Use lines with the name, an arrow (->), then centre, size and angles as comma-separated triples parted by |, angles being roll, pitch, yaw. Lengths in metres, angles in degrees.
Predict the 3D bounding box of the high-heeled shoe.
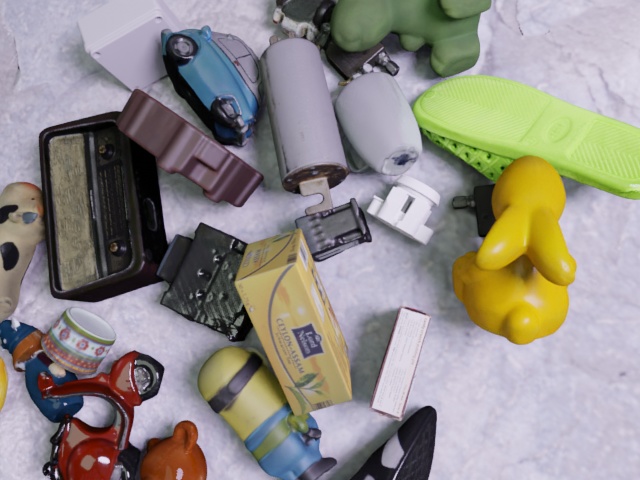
high-heeled shoe -> 0.023, 0.274, 0.595 | 0.145, 0.086, 0.249 | 17, 66, 42

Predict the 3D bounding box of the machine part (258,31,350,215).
machine part -> -0.021, -0.143, 0.624 | 0.079, 0.079, 0.243 | -16, 70, 9

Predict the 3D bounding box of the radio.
radio -> -0.278, -0.043, 0.696 | 0.131, 0.073, 0.229 | -13, 78, 10

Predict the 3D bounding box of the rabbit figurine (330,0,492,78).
rabbit figurine -> 0.092, -0.277, 0.623 | 0.170, 0.121, 0.159 | -10, 64, -2

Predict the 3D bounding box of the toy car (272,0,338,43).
toy car -> 0.014, -0.348, 0.696 | 0.073, 0.056, 0.201 | 32, 90, 9

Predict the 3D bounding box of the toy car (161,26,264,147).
toy car -> -0.123, -0.204, 0.678 | 0.103, 0.109, 0.161 | -39, 84, -14

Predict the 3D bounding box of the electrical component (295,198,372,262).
electrical component -> -0.001, -0.002, 0.632 | 0.119, 0.074, 0.048 | -21, 78, 11

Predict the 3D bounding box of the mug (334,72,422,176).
mug -> 0.064, -0.120, 0.624 | 0.109, 0.081, 0.107 | -48, 50, 34

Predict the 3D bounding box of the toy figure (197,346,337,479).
toy figure -> -0.062, 0.195, 0.602 | 0.082, 0.089, 0.180 | -40, 73, -2

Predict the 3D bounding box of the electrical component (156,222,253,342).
electrical component -> -0.129, 0.047, 0.658 | 0.134, 0.058, 0.115 | 23, 84, 14

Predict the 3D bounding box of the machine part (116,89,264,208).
machine part -> -0.152, -0.104, 0.633 | 0.179, 0.179, 0.056 | 36, 93, 15

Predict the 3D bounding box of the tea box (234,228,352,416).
tea box -> -0.024, 0.085, 0.571 | 0.068, 0.098, 0.169 | -17, 110, 8

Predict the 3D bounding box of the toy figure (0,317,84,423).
toy figure -> -0.361, 0.161, 0.689 | 0.064, 0.057, 0.154 | -42, 70, -3

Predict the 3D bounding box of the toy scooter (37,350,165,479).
toy scooter -> -0.268, 0.214, 0.624 | 0.135, 0.075, 0.183 | 15, 81, -16

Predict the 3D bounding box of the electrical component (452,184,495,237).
electrical component -> 0.202, -0.032, 0.618 | 0.094, 0.021, 0.063 | -4, 80, 11

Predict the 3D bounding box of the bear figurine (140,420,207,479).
bear figurine -> -0.160, 0.313, 0.585 | 0.120, 0.132, 0.196 | -32, 81, 34

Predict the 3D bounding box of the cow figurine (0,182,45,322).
cow figurine -> -0.418, 0.015, 0.712 | 0.127, 0.085, 0.195 | 11, 81, 20

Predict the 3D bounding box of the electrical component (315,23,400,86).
electrical component -> 0.041, -0.231, 0.674 | 0.078, 0.045, 0.102 | -35, 75, 6

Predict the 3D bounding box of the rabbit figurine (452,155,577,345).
rabbit figurine -> 0.192, 0.004, 0.529 | 0.122, 0.162, 0.173 | 11, 104, 20
